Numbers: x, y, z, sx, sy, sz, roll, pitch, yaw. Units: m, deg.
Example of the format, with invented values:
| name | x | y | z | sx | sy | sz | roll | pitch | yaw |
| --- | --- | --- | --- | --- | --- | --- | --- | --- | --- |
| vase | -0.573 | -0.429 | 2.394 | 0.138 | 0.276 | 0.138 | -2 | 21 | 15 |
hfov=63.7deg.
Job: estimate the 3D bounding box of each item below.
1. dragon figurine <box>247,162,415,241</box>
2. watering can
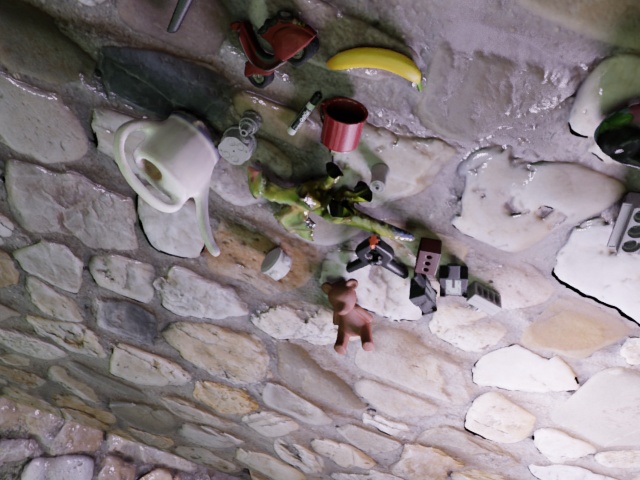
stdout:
| name | x | y | z | sx | sy | sz | roll | pitch | yaw |
| --- | --- | --- | --- | --- | --- | --- | --- | --- | --- |
| dragon figurine | 0.004 | -0.063 | 1.243 | 0.407 | 0.125 | 0.239 | 33 | 149 | -18 |
| watering can | -0.300 | -0.143 | 1.160 | 0.103 | 0.229 | 0.342 | -8 | 131 | 46 |
